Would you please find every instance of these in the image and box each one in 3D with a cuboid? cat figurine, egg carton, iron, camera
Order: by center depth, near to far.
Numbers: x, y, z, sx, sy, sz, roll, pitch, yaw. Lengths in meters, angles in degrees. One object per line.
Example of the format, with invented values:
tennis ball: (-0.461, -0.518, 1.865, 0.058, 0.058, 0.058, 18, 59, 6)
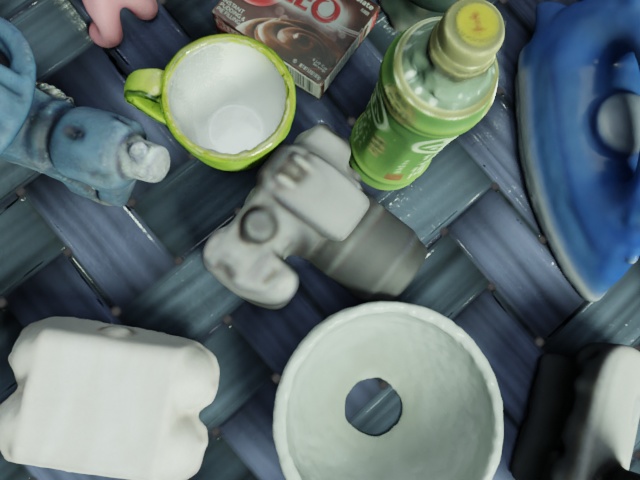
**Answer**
egg carton: (-0.152, 0.115, 0.418, 0.150, 0.069, 0.107, 9, 81, -4)
camera: (0.004, 0.002, 0.434, 0.137, 0.100, 0.143, 37, 80, 0)
cat figurine: (-0.195, -0.228, 0.436, 0.128, 0.117, 0.067, 42, 81, 1)
iron: (0.239, -0.083, 0.448, 0.118, 0.141, 0.258, -1, 82, -6)

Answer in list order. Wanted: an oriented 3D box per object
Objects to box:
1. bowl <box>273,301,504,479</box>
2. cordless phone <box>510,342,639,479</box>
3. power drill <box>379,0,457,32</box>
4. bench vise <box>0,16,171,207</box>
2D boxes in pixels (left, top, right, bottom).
bowl: (0.046, 0.130, 0.434, 0.167, 0.074, 0.167, 1, 82, -6)
cordless phone: (0.219, 0.147, 0.393, 0.094, 0.185, 0.148, 15, 81, -3)
power drill: (0.112, -0.254, 0.424, 0.075, 0.208, 0.230, 25, 81, -1)
bench vise: (-0.205, -0.099, 0.366, 0.207, 0.219, 0.121, 0, 82, -5)
